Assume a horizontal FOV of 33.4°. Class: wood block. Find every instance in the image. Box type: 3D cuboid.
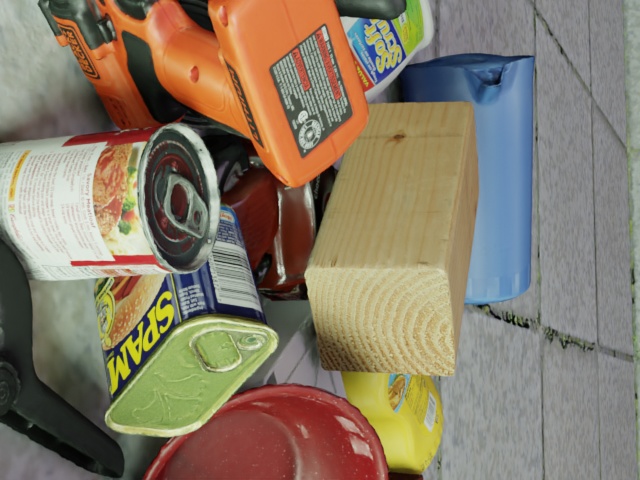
[{"bbox_3d":[0.058,-0.008,0.750,0.206,0.091,0.090,-72,158,-51],"label":"wood block"}]

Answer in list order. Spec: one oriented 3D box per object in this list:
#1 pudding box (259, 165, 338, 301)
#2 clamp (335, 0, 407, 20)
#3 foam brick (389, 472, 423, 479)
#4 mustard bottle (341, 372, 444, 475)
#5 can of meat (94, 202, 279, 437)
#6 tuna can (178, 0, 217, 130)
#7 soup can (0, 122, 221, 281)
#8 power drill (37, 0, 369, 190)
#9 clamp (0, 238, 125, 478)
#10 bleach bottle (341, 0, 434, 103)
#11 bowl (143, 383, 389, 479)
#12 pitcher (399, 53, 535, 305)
[{"bbox_3d":[-0.005,0.001,0.803,0.090,0.039,0.113,40,51,-58],"label":"pudding box"},{"bbox_3d":[-0.037,-0.147,0.630,0.171,0.120,0.039,29,45,-26],"label":"clamp"},{"bbox_3d":[0.057,0.239,0.899,0.051,0.053,0.078,-8,96,-66],"label":"foam brick"},{"bbox_3d":[0.052,0.111,0.897,0.191,0.058,0.096,63,33,-43],"label":"mustard bottle"},{"bbox_3d":[-0.073,0.038,0.546,0.057,0.102,0.084,13,44,-35],"label":"can of meat"},{"bbox_3d":[-0.070,-0.109,0.614,0.033,0.086,0.086,-64,143,-52],"label":"tuna can"},{"bbox_3d":[-0.107,-0.016,0.497,0.068,0.102,0.068,-3,90,-66],"label":"soup can"},{"bbox_3d":[-0.071,-0.110,0.499,0.057,0.188,0.184,-43,135,-20],"label":"power drill"},{"bbox_3d":[-0.148,0.066,0.474,0.164,0.036,0.210,-41,128,-63],"label":"clamp"},{"bbox_3d":[0.023,-0.147,0.860,0.250,0.068,0.102,-59,140,-48],"label":"bleach bottle"},{"bbox_3d":[-0.042,0.151,0.624,0.161,0.055,0.162,-7,107,-24],"label":"bowl"},{"bbox_3d":[0.151,-0.066,1.078,0.149,0.145,0.243,-20,110,-53],"label":"pitcher"}]
